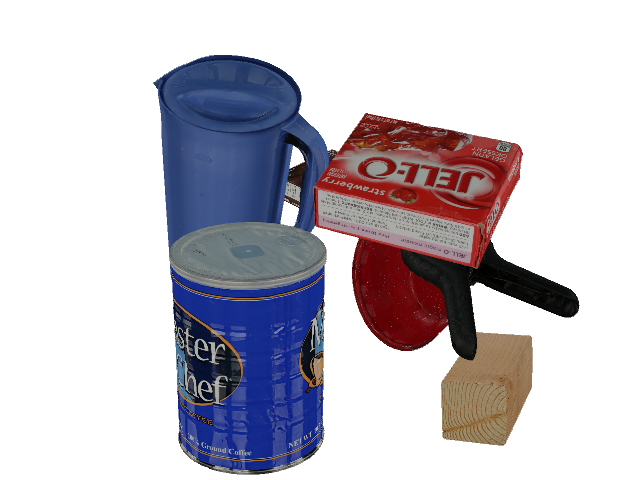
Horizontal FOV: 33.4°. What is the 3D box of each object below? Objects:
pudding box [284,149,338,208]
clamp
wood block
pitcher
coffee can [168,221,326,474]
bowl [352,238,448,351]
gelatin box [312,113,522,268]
[{"bbox_3d":[0.011,-0.076,1.414,0.090,0.039,0.113,26,42,38],"label":"pudding box"},{"bbox_3d":[0.130,0.023,0.885,0.120,0.039,0.171,-8,47,-25],"label":"clamp"},{"bbox_3d":[0.244,0.210,1.544,0.091,0.090,0.205,3,16,20],"label":"wood block"},{"bbox_3d":[-0.085,-0.046,1.053,0.144,0.243,0.149,-7,42,-16],"label":"pitcher"},{"bbox_3d":[-0.048,0.070,0.720,0.103,0.140,0.103,0,21,0],"label":"coffee can"},{"bbox_3d":[0.111,0.041,1.184,0.161,0.162,0.055,0,-6,-42],"label":"bowl"},{"bbox_3d":[0.050,-0.028,0.545,0.089,0.030,0.073,14,42,18],"label":"gelatin box"}]
